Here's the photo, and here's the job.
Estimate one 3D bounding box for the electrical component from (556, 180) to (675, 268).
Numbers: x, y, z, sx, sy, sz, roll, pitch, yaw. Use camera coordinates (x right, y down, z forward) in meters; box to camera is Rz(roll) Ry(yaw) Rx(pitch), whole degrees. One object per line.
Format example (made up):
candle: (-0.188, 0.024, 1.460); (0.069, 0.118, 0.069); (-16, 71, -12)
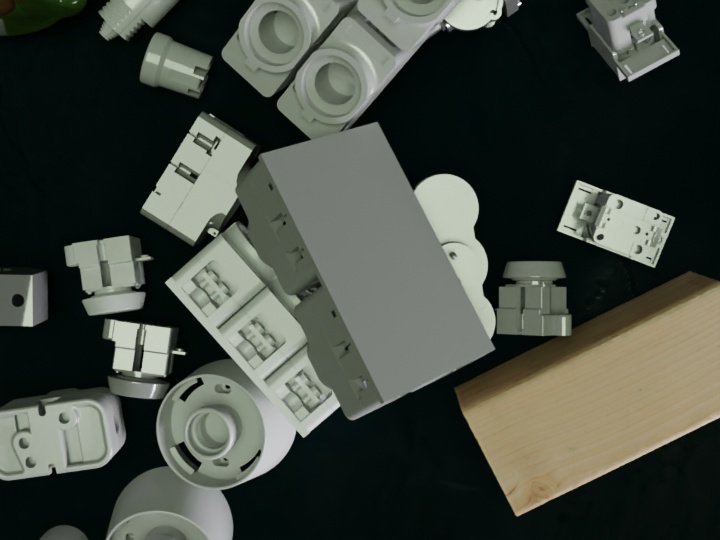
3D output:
electrical component: (0.196, -0.034, 0.811); (0.081, 0.064, 0.042); (20, 94, -1)

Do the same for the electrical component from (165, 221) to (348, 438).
electrical component: (-0.065, 0.040, 0.808); (0.062, 0.089, 0.150); (-41, 93, 4)

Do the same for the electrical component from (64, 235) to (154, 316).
electrical component: (-0.192, 0.005, 0.829); (0.066, 0.048, 0.055); (-8, 87, 1)

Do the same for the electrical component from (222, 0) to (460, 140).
electrical component: (-0.002, -0.190, 0.765); (0.105, 0.060, 0.186); (42, 118, -2)

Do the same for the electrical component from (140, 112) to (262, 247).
electrical component: (-0.116, -0.067, 0.819); (0.056, 0.050, 0.089); (32, 95, -2)

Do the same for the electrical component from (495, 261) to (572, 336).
electrical component: (0.133, 0.021, 0.821); (0.048, 0.066, 0.055); (1, 89, -44)

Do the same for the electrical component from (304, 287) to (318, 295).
electrical component: (-0.029, -0.001, 0.825); (0.040, 0.046, 0.040); (0, 95, 0)

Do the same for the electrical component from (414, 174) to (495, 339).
electrical component: (0.070, -0.003, 0.810); (0.052, 0.073, 0.138); (-9, 95, 1)

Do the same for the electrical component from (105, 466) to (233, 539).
electrical component: (-0.153, 0.214, 0.850); (0.099, 0.064, 0.099); (1, 109, 2)

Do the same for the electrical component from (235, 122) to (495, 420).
electrical component: (0.000, 0.000, 0.765); (0.105, 0.060, 0.186); (-21, 80, -36)

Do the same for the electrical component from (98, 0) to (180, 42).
electrical component: (-0.165, -0.205, 0.810); (0.043, 0.043, 0.081); (45, 94, -3)

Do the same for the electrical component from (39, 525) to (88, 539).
electrical component: (-0.240, 0.231, 0.832); (0.043, 0.081, 0.043); (0, 95, 1)

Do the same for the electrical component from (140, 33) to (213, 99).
electrical component: (-0.139, -0.154, 0.817); (0.046, 0.040, 0.040); (19, 95, -6)

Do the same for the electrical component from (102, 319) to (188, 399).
electrical component: (-0.169, 0.070, 0.835); (0.066, 0.048, 0.055); (8, 88, 0)

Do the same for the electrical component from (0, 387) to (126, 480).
electrical component: (-0.234, 0.124, 0.833); (0.095, 0.059, 0.053); (-8, 95, 1)

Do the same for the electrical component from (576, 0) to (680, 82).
electrical component: (0.195, -0.183, 0.791); (0.042, 0.063, 0.081); (-28, 52, 2)

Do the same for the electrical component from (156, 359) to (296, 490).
electrical component: (-0.106, 0.121, 0.841); (0.099, 0.064, 0.099); (1, 95, 14)
